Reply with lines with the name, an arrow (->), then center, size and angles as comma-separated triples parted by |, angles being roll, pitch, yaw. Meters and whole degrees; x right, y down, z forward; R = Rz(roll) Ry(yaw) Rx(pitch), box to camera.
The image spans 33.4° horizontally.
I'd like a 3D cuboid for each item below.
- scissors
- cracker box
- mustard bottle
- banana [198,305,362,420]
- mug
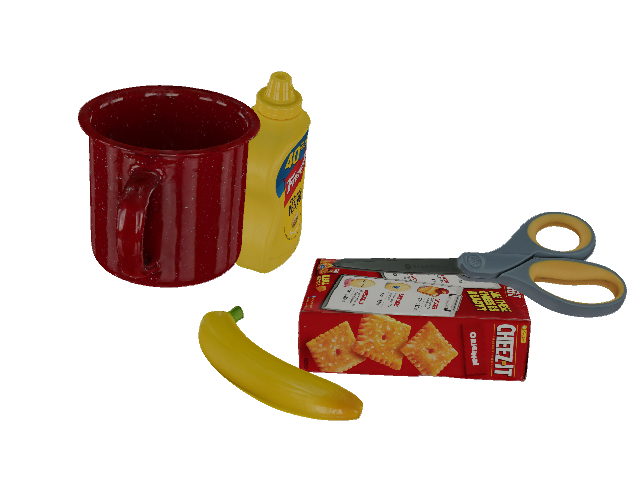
scissors -> 0.112, 0.005, 0.737 | 0.201, 0.096, 0.016 | 13, -43, -1
cracker box -> 0.092, 0.077, 1.060 | 0.214, 0.072, 0.164 | 3, 17, 5
mustard bottle -> -0.043, -0.069, 0.990 | 0.058, 0.192, 0.096 | 17, 40, 14
banana -> -0.047, 0.097, 0.862 | 0.069, 0.037, 0.198 | -19, 32, -28
mug -> -0.082, -0.023, 0.556 | 0.093, 0.081, 0.117 | 7, 28, 3
